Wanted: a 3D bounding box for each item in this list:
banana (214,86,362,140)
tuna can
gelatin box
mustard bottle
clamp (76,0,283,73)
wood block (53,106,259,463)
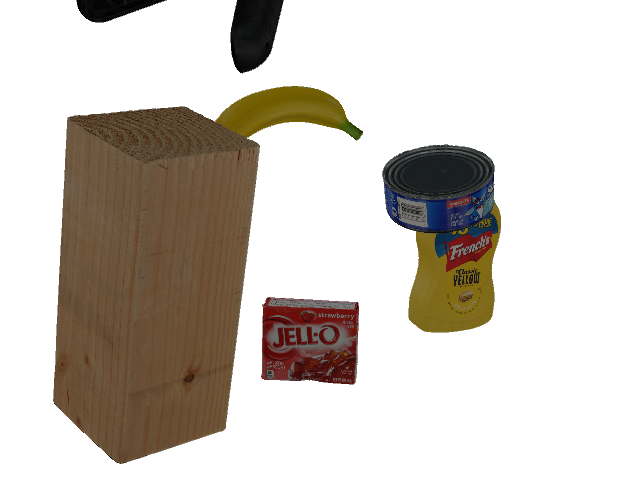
[{"bbox_3d":[-0.043,-0.128,1.104,0.197,0.037,0.070,-11,52,-37],"label":"banana"},{"bbox_3d":[0.092,-0.040,0.824,0.086,0.034,0.086,-5,31,3],"label":"tuna can"},{"bbox_3d":[-0.010,0.093,0.990,0.089,0.073,0.030,3,14,5],"label":"gelatin box"},{"bbox_3d":[0.148,0.001,1.154,0.096,0.192,0.058,-6,21,-23],"label":"mustard bottle"},{"bbox_3d":[-0.030,-0.147,0.559,0.120,0.039,0.171,35,64,29],"label":"clamp"},{"bbox_3d":[-0.110,0.026,0.695,0.090,0.206,0.090,-11,30,-40],"label":"wood block"}]
